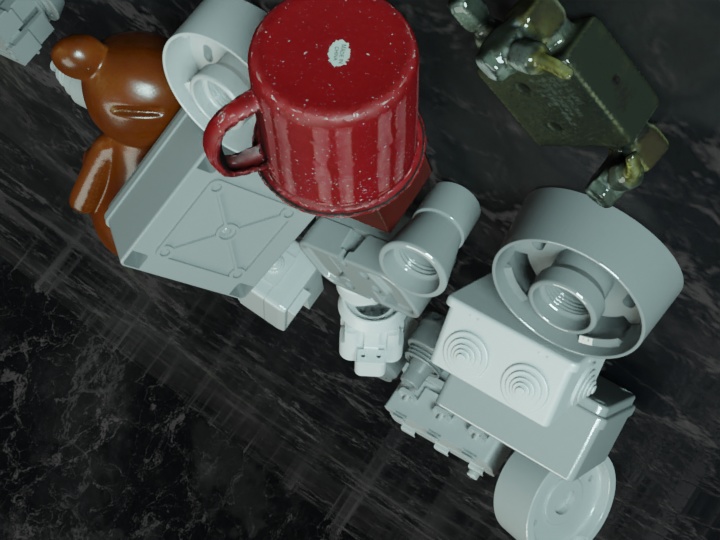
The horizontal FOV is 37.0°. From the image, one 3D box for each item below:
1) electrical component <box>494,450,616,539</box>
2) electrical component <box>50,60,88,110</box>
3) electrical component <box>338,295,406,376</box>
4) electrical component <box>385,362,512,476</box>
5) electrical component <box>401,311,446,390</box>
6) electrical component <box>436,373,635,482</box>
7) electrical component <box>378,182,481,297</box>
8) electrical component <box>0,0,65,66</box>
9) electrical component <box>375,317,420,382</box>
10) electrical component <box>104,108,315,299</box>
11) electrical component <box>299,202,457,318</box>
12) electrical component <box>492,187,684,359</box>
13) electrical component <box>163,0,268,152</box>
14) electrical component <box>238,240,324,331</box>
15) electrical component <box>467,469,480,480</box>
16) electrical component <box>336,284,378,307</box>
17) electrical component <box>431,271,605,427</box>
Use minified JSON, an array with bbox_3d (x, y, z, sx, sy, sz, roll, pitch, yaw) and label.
[{"bbox_3d":[0.167,0.196,0.953,0.060,0.108,0.108,26,163,50],"label":"electrical component"},{"bbox_3d":[-0.216,-0.150,0.857,0.078,0.040,0.040,29,163,24],"label":"electrical component"},{"bbox_3d":[0.010,0.040,0.890,0.058,0.078,0.057,3,141,0],"label":"electrical component"},{"bbox_3d":[0.089,0.140,1.023,0.121,0.063,0.078,26,162,31],"label":"electrical component"},{"bbox_3d":[0.057,0.069,0.886,0.043,0.062,0.043,33,164,11],"label":"electrical component"},{"bbox_3d":[0.124,0.091,0.746,0.109,0.056,0.109,29,-170,23],"label":"electrical component"},{"bbox_3d":[0.045,-0.021,0.641,0.044,0.065,0.044,22,144,17],"label":"electrical component"},{"bbox_3d":[-0.250,-0.188,0.786,0.048,0.055,0.066,26,162,30],"label":"electrical component"},{"bbox_3d":[0.026,0.065,0.950,0.045,0.055,0.045,32,164,10],"label":"electrical component"},{"bbox_3d":[-0.097,-0.044,0.730,0.109,0.108,0.056,19,-146,-41],"label":"electrical component"},{"bbox_3d":[0.014,-0.016,0.732,0.095,0.059,0.053,23,160,39],"label":"electrical component"},{"bbox_3d":[0.124,0.000,0.588,0.099,0.064,0.099,28,149,18],"label":"electrical component"},{"bbox_3d":[-0.066,-0.117,0.643,0.099,0.064,0.099,29,149,19],"label":"electrical component"},{"bbox_3d":[-0.070,0.010,0.980,0.061,0.061,0.096,34,164,5],"label":"electrical component"},{"bbox_3d":[0.126,0.178,1.058,0.035,0.061,0.035,33,164,10],"label":"electrical component"},{"bbox_3d":[0.000,0.000,0.839,0.043,0.043,0.062,30,162,19],"label":"electrical component"},{"bbox_3d":[0.102,0.045,0.663,0.100,0.048,0.100,29,-154,23],"label":"electrical component"}]
